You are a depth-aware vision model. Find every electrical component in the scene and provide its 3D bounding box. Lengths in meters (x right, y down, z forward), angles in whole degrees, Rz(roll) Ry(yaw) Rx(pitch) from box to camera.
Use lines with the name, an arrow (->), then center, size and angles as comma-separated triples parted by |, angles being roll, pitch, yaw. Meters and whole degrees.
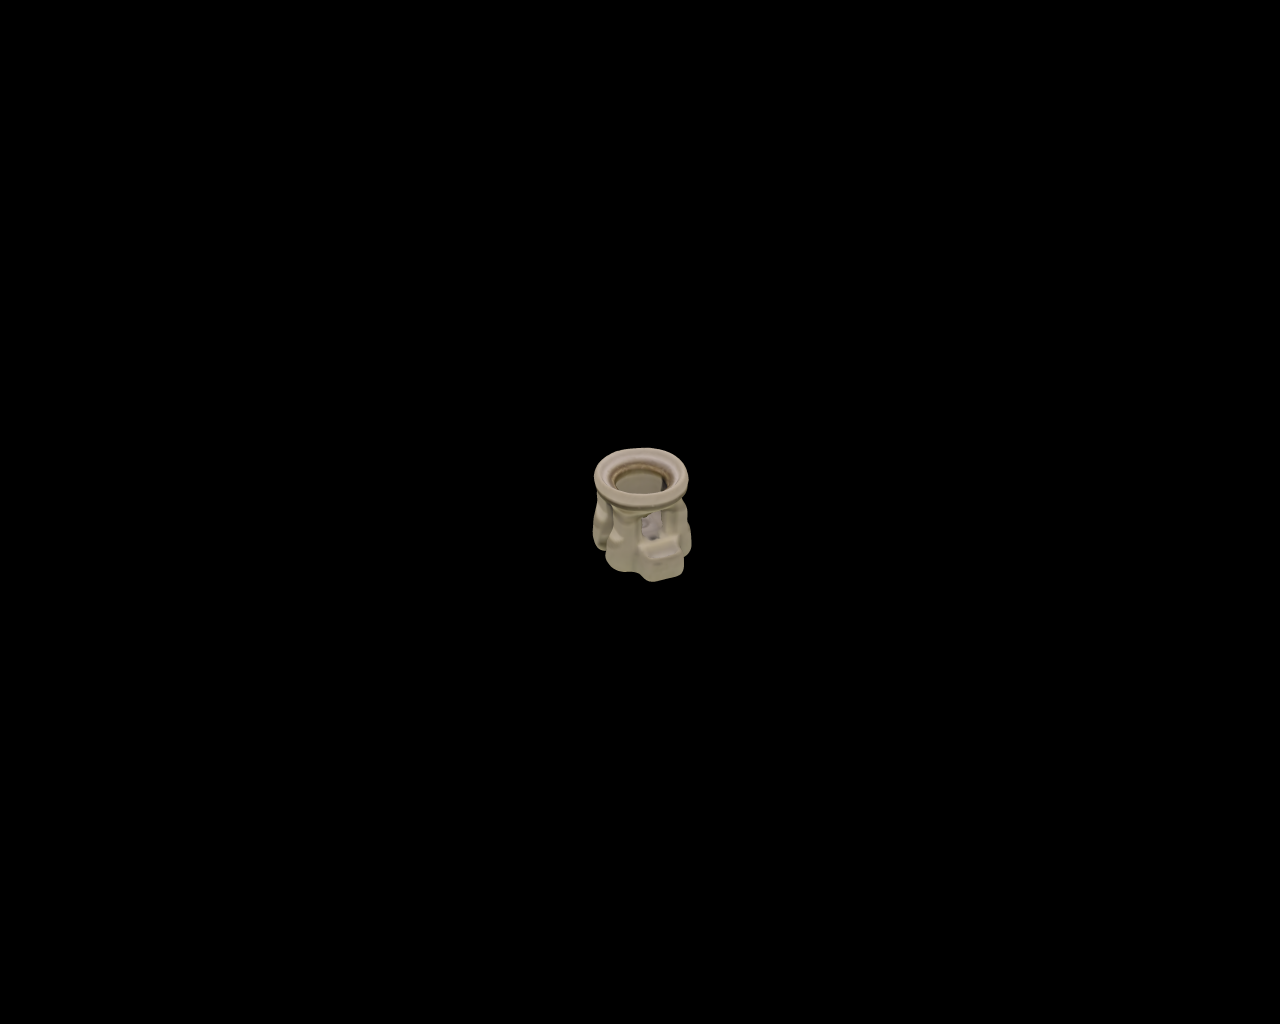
electrical component -> 0.001, -0.003, 0.650 | 0.058, 0.056, 0.078 | -13, 38, -18
